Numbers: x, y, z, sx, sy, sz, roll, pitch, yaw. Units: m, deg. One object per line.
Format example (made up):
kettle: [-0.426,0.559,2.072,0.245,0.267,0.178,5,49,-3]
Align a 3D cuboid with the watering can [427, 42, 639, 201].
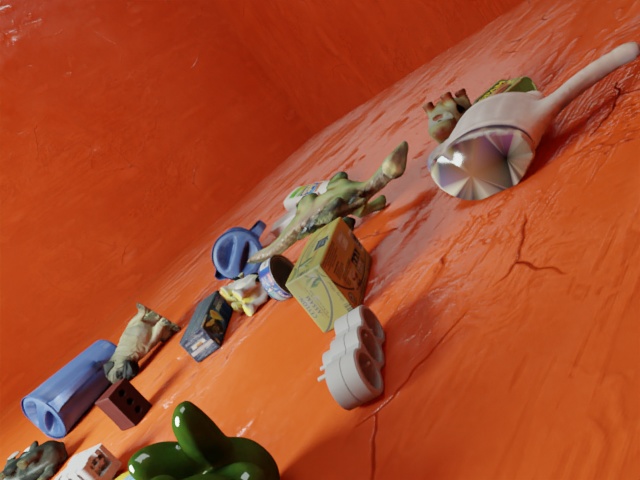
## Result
watering can: [0.297,-0.174,0.776,0.343,0.103,0.229,-26,19,40]

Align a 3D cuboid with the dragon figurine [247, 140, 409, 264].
dragon figurine: [0.003,-0.049,0.975,0.409,0.122,0.243,-36,-1,8]
